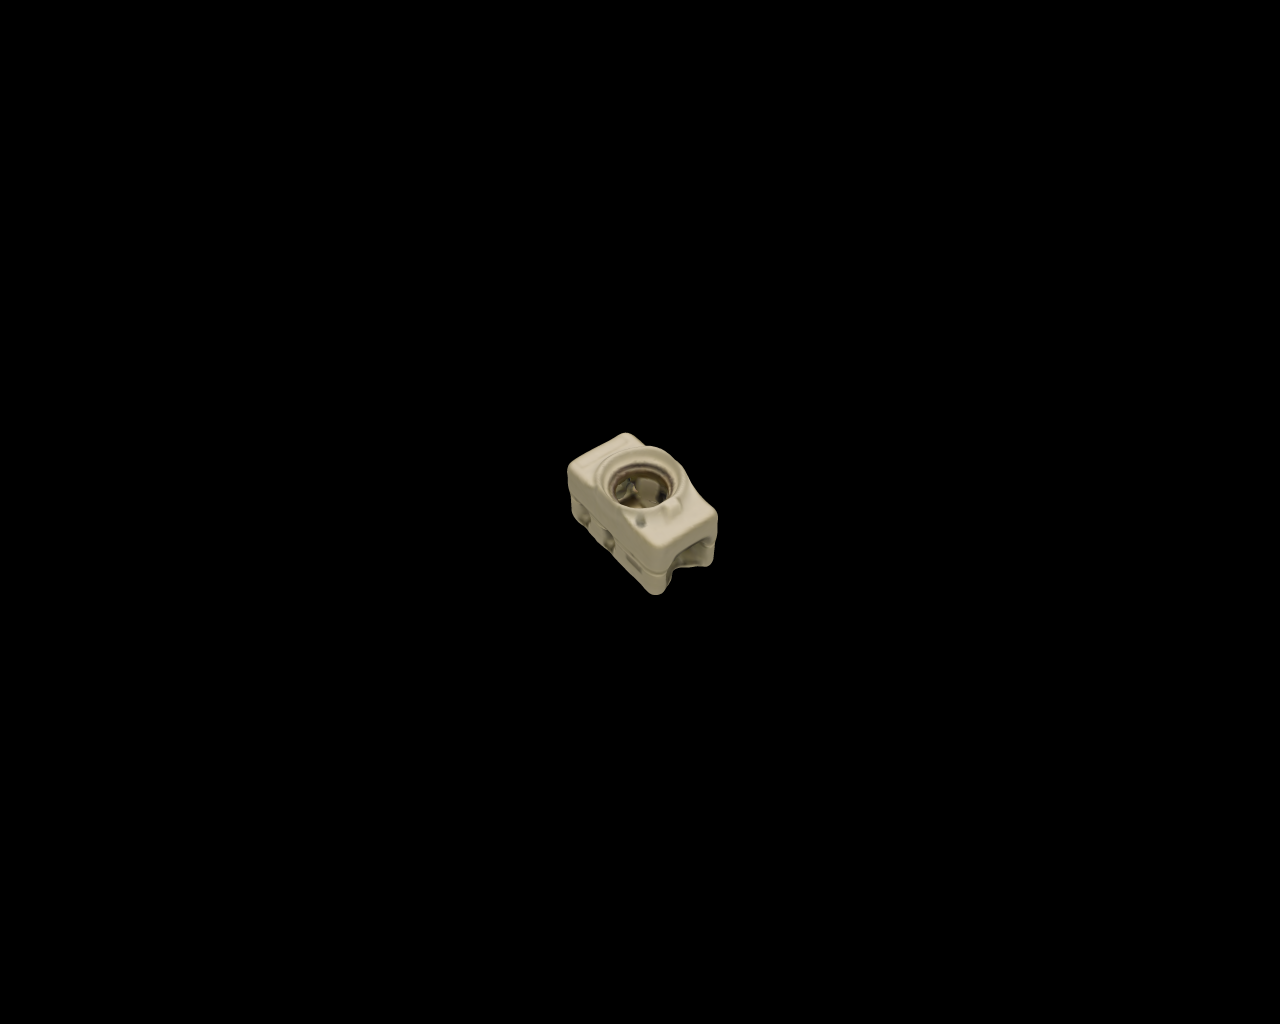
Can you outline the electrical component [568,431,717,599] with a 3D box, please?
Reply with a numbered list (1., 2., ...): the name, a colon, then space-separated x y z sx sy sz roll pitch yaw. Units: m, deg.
1. electrical component: 0.001 -0.003 0.650 0.050 0.055 0.089 -30 54 -24
